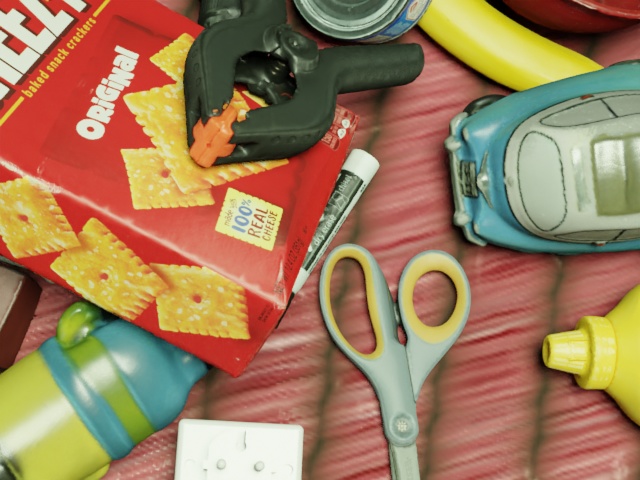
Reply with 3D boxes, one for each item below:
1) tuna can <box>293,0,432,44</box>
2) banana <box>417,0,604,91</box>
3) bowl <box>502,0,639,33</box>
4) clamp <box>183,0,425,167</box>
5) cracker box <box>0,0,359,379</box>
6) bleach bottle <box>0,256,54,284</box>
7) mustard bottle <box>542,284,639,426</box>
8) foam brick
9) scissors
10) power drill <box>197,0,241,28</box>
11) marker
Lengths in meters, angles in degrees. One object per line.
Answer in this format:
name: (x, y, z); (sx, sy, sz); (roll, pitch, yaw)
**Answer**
tuna can: (0.024, -0.159, 0.626); (0.086, 0.033, 0.086); (4, 99, 26)
banana: (0.095, -0.142, 0.650); (0.069, 0.037, 0.198); (-41, 83, -12)
bowl: (0.146, -0.178, 0.638); (0.162, 0.055, 0.162); (11, 56, -17)
clamp: (-0.025, -0.099, 0.548); (0.120, 0.039, 0.171); (39, 41, 8)
cracker box: (-0.098, -0.051, 0.542); (0.213, 0.072, 0.164); (29, 42, -6)
bleach bottle: (-0.188, -0.048, 0.589); (0.251, 0.068, 0.102); (24, 71, -2)
mustard bottle: (0.221, 0.066, 0.599); (0.191, 0.058, 0.096); (3, 76, -5)
foam brick: (-0.197, 0.031, 0.572); (0.078, 0.053, 0.051); (22, 75, 0)
scissors: (0.061, 0.091, 0.601); (0.096, 0.016, 0.202); (-19, 79, -10)
power drill: (-0.112, -0.184, 0.632); (0.187, 0.057, 0.184); (7, 72, -7)
marker: (-0.004, 0.001, 0.615); (0.020, 0.020, 0.121); (32, 76, 3)
